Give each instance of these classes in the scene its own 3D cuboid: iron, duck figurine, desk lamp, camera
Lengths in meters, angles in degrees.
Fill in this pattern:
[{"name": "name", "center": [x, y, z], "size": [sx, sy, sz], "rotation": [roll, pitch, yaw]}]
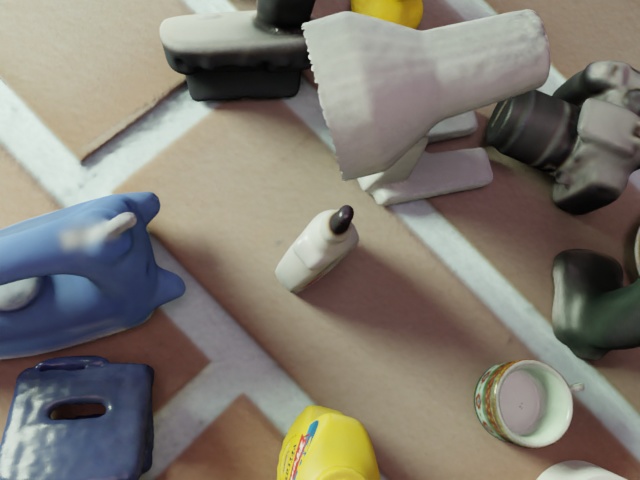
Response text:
[{"name": "iron", "center": [-0.243, 0.032, 0.435], "size": [0.258, 0.141, 0.118], "rotation": [-18, 81, -12]}, {"name": "duck figurine", "center": [0.075, -0.253, 0.576], "size": [0.077, 0.086, 0.104], "rotation": [14, 76, -5]}, {"name": "desk lamp", "center": [0.079, -0.109, 0.478], "size": [0.203, 0.213, 0.118], "rotation": [-12, 79, -11]}, {"name": "camera", "center": [0.246, -0.117, 0.564], "size": [0.137, 0.100, 0.143], "rotation": [21, 75, -3]}]

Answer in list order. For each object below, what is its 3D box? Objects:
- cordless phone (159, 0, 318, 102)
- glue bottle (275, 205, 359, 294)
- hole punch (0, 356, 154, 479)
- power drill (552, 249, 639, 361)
[{"name": "cordless phone", "center": [-0.066, -0.200, 0.491], "size": [0.148, 0.185, 0.094], "rotation": [-10, 79, -10]}, {"name": "glue bottle", "center": [0.004, 0.002, 0.463], "size": [0.078, 0.173, 0.037], "rotation": [-41, 86, -14]}, {"name": "hole punch", "center": [-0.187, 0.141, 0.446], "size": [0.109, 0.091, 0.101], "rotation": [-1, 78, -9]}, {"name": "power drill", "center": [0.283, 0.034, 0.480], "size": [0.075, 0.208, 0.230], "rotation": [7, 77, -7]}]
